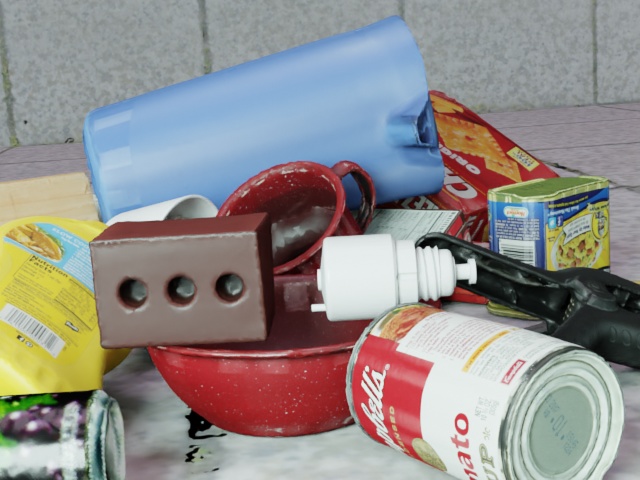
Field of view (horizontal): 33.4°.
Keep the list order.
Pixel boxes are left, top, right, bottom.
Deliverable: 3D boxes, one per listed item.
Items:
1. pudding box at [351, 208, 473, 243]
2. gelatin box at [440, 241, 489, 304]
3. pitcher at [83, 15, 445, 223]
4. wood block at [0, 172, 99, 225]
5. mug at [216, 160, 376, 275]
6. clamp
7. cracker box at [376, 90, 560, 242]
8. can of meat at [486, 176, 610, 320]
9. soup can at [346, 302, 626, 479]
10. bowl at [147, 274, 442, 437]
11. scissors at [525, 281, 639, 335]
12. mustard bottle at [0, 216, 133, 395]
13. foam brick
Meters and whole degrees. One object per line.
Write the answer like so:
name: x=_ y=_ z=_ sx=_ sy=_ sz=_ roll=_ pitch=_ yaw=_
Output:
pudding box: x=0.040 y=0.015 z=0.761 sx=0.114 sy=0.039 sz=0.089 roll=5 pitch=36 yaw=34
gelatin box: x=0.112 y=0.022 z=0.799 sx=0.073 sy=0.030 sz=0.089 roll=5 pitch=13 yaw=38
pitcher: x=-0.042 y=-0.071 z=0.779 sx=0.242 sy=0.145 sz=0.149 roll=-15 pitch=-26 yaw=-5
wood block: x=-0.258 y=0.018 z=0.727 sx=0.205 sy=0.091 sz=0.090 roll=-11 pitch=-7 yaw=-38
mug: x=-0.005 y=0.001 z=0.692 sx=0.093 sy=0.081 sz=0.117 roll=21 pitch=65 yaw=41
clamp: x=0.133 y=0.034 z=0.583 sx=0.171 sy=0.039 sz=0.120 roll=4 pitch=35 yaw=-43
cracker box: x=0.103 y=-0.064 z=0.962 sx=0.164 sy=0.072 sz=0.213 roll=40 pitch=28 yaw=21
can of meat: x=0.160 y=0.002 z=0.740 sx=0.101 sy=0.084 sz=0.058 roll=-14 pitch=14 yaw=-43
soup can: x=0.068 y=0.068 z=0.450 sx=0.068 sy=0.068 sz=0.102 roll=-10 pitch=12 yaw=-32
bowl: x=-0.016 y=0.061 z=0.555 sx=0.162 sy=0.055 sz=0.162 roll=-4 pitch=10 yaw=0
scissors: x=0.168 y=0.052 z=0.650 sx=0.096 sy=0.016 sz=0.201 roll=5 pitch=13 yaw=41
mustard bottle: x=-0.141 y=0.036 z=0.557 sx=0.096 sy=0.058 sz=0.191 roll=36 pitch=23 yaw=-8
foam brick: x=-0.061 y=0.018 z=0.499 sx=0.078 sy=0.053 sz=0.051 roll=-4 pitch=11 yaw=2
